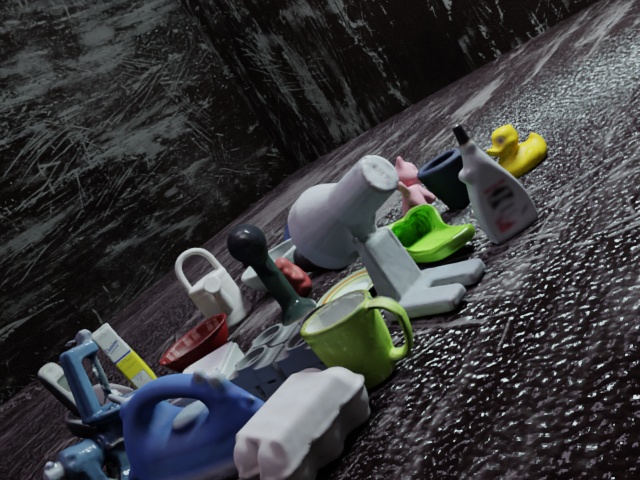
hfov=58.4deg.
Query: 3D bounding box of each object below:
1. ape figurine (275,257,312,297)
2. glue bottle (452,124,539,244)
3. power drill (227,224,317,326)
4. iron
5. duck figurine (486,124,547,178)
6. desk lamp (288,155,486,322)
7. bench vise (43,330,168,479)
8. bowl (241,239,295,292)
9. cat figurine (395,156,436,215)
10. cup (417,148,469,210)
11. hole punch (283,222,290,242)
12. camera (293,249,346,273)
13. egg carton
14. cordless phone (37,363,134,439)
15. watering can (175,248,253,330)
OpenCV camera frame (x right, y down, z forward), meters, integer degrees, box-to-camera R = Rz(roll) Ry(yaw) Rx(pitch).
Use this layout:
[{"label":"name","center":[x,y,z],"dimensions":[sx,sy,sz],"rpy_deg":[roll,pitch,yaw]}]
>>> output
[{"label":"ape figurine","center":[-0.061,0.077,1.145],"dimensions":[0.077,0.092,0.076],"rpy_deg":[-20,19,50]},{"label":"glue bottle","center":[0.227,-0.083,0.785],"dimensions":[0.078,0.173,0.037],"rpy_deg":[-36,12,-5]},{"label":"power drill","center":[-0.089,0.058,1.006],"dimensions":[0.075,0.208,0.229],"rpy_deg":[-36,12,-7]},{"label":"iron","center":[-0.155,0.218,0.712],"dimensions":[0.257,0.141,0.119],"rpy_deg":[-28,14,31]},{"label":"duck figurine","center":[0.342,-0.164,1.012],"dimensions":[0.104,0.086,0.077],"rpy_deg":[-36,12,-5]},{"label":"desk lamp","center":[0.078,-0.003,0.775],"dimensions":[0.202,0.214,0.118],"rpy_deg":[-20,18,50]},{"label":"bench vise","center":[-0.323,0.253,0.844],"dimensions":[0.121,0.220,0.207],"rpy_deg":[-29,13,26]},{"label":"bowl","center":[-0.093,0.068,1.313],"dimensions":[0.167,0.075,0.167],"rpy_deg":[-33,12,8]},{"label":"cat figurine","center":[0.180,-0.113,1.174],"dimensions":[0.067,0.118,0.128],"rpy_deg":[-29,13,23]},{"label":"cup","center":[0.246,-0.109,1.033],"dimensions":[0.117,0.095,0.092],"rpy_deg":[-23,16,43]},{"label":"hole punch","center":[-0.044,-0.015,1.469],"dimensions":[0.108,0.091,0.101],"rpy_deg":[-27,14,32]},{"label":"camera","center":[0.011,0.004,1.213],"dimensions":[0.136,0.101,0.143],"rpy_deg":[-26,15,36]},{"label":"egg carton","center":[-0.018,0.196,0.600],"dimensions":[0.107,0.069,0.150],"rpy_deg":[-20,19,51]},{"label":"cordless phone","center":[-0.457,0.297,1.122],"dimensions":[0.094,0.185,0.147],"rpy_deg":[-33,12,7]},{"label":"watering can","center":[-0.242,0.104,1.283],"dimensions":[0.172,0.194,0.101],"rpy_deg":[-19,19,51]}]
